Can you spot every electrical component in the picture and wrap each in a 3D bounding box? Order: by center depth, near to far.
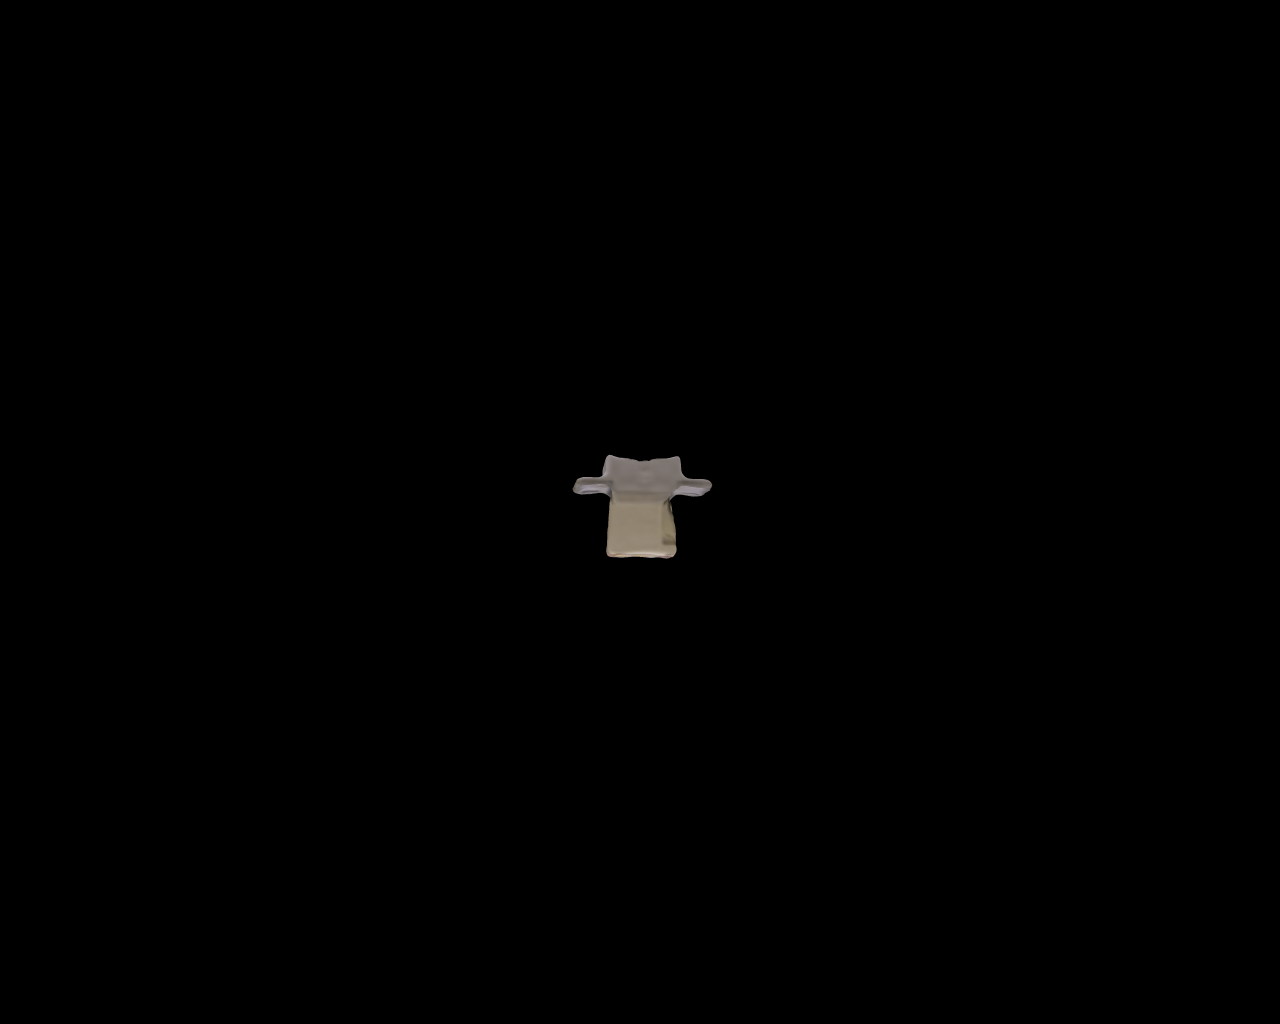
[{"bbox_3d":[0.001,-0.003,0.650,0.081,0.063,0.042,1,-7,-5],"label":"electrical component"}]
